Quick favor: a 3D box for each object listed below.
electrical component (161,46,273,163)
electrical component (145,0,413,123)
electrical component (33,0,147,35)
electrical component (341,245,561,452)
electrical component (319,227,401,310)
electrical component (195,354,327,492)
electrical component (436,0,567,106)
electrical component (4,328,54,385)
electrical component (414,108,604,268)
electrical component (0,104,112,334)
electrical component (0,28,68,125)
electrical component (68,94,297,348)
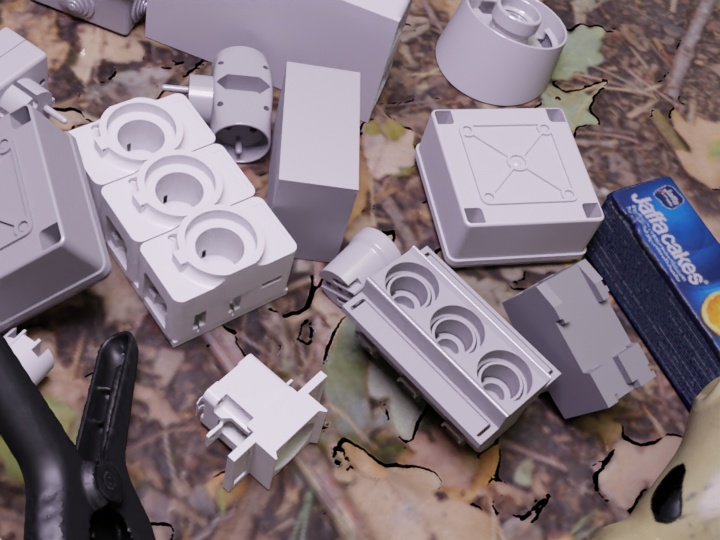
[{"bbox_3d":[-0.105,-0.122,0.782,0.079,0.043,0.077,4,55,-11],"label":"electrical component"},{"bbox_3d":[-0.061,-0.199,0.808,0.186,0.105,0.060,21,54,1],"label":"electrical component"},{"bbox_3d":[-0.201,-0.237,0.835,0.100,0.048,0.099,21,54,1],"label":"electrical component"},{"bbox_3d":[0.055,0.053,0.689,0.079,0.063,0.121,-35,70,-31],"label":"electrical component"},{"bbox_3d":[0.000,0.000,0.727,0.040,0.040,0.046,40,61,14],"label":"electrical component"},{"bbox_3d":[-0.060,0.089,0.649,0.064,0.042,0.081,39,55,16],"label":"electrical component"},{"bbox_3d":[0.118,-0.187,0.885,0.099,0.064,0.099,14,42,-13],"label":"electrical component"},{"bbox_3d":[-0.209,0.062,0.633,0.040,0.040,0.046,31,49,8],"label":"electrical component"},{"bbox_3d":[0.106,-0.061,0.784,0.109,0.056,0.108,-3,57,-16],"label":"electrical component"},{"bbox_3d":[-0.218,-0.026,0.651,0.109,0.056,0.108,-27,62,9],"label":"electrical component"},{"bbox_3d":[-0.238,-0.117,0.743,0.077,0.047,0.065,34,55,10],"label":"electrical component"},{"bbox_3d":[-0.121,-0.039,0.710,0.089,0.061,0.150,-26,65,-28],"label":"electrical component"}]
